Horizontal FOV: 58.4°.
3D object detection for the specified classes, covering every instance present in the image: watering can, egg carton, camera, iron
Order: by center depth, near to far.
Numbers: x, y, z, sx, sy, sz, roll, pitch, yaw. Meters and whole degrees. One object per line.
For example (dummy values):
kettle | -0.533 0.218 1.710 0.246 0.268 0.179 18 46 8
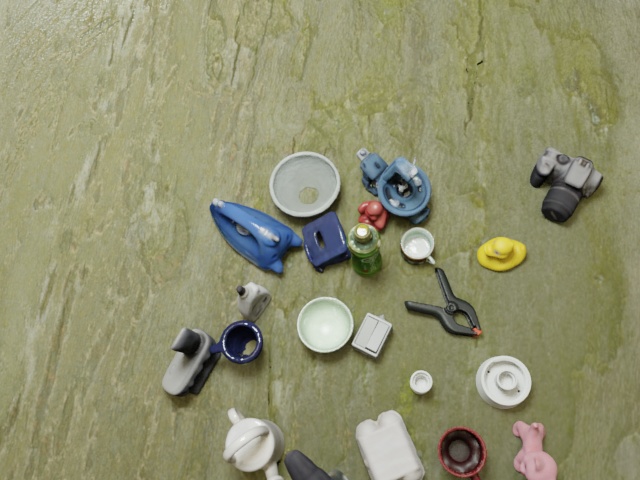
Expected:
watering can | -0.129 0.407 1.125 0.172 0.194 0.101 29 77 15
egg carton | 0.138 0.429 1.153 0.107 0.069 0.150 -24 70 -2
camera | 0.537 -0.121 1.277 0.143 0.101 0.137 29 77 15
iron | -0.173 -0.037 1.311 0.257 0.141 0.119 31 78 16

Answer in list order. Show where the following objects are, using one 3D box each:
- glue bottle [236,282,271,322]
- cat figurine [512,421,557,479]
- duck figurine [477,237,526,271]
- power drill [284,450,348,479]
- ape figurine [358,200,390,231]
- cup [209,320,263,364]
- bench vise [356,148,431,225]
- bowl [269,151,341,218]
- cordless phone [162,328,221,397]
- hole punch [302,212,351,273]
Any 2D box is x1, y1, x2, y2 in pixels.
glue bottle | -0.152 0.124 1.236 0.037 0.173 0.078 33 78 16
cat figurine | 0.415 0.414 1.099 0.067 0.118 0.128 0 71 7
duck figurine | 0.401 0.022 1.252 0.104 0.086 0.077 -6 71 5
power drill | 0.023 0.490 1.072 0.076 0.208 0.229 -41 71 -7
ape figurine | 0.125 -0.062 1.310 0.076 0.092 0.077 -22 70 -1
cup | -0.173 0.231 1.244 0.117 0.095 0.091 -16 70 1
bench vise | 0.153 -0.133 1.263 0.207 0.220 0.121 26 76 15
bowl | -0.033 -0.121 1.358 0.167 0.075 0.167 -2 71 6
cordless phone | -0.292 0.251 1.203 0.094 0.185 0.148 22 75 14
hole punch | 0.012 0.005 1.301 0.101 0.091 0.108 -20 70 0
